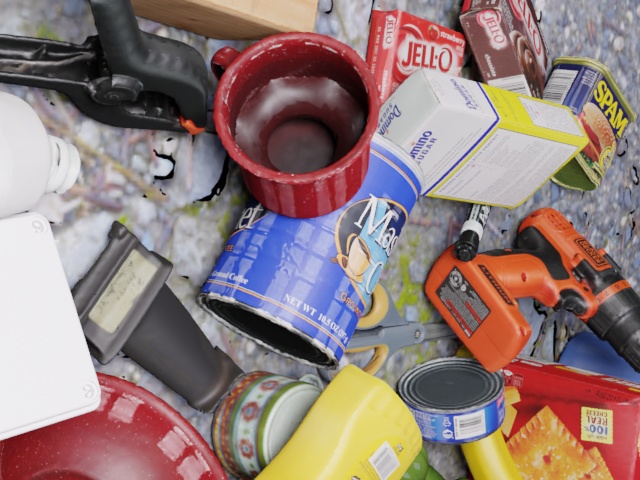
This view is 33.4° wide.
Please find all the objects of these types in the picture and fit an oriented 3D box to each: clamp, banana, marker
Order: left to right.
[{"bbox_3d":[-0.108,-0.097,0.570,0.171,0.120,0.039,12,71,-52],"label":"clamp"},{"bbox_3d":[0.127,-0.017,0.870,0.121,0.020,0.020,-61,141,-56],"label":"marker"},{"bbox_3d":[0.148,0.168,0.917,0.037,0.070,0.198,-10,87,-36],"label":"banana"}]

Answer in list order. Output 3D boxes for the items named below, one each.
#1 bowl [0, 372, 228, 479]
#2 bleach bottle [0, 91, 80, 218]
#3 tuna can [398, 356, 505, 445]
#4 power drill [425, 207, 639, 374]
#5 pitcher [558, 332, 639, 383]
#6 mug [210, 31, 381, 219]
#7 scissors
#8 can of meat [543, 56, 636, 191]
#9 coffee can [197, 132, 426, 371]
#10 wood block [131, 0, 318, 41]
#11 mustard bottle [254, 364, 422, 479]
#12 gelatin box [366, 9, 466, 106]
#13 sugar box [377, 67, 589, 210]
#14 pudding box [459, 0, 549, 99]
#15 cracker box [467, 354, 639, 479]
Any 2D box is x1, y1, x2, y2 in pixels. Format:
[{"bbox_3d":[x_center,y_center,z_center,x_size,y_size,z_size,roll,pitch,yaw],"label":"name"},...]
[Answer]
[{"bbox_3d":[-0.124,0.155,0.606,0.161,0.162,0.055,8,136,-48],"label":"bowl"},{"bbox_3d":[-0.215,-0.063,0.478,0.250,0.068,0.102,13,44,-53],"label":"bleach bottle"},{"bbox_3d":[0.108,0.130,0.867,0.085,0.086,0.034,-28,120,-41],"label":"tuna can"},{"bbox_3d":[0.193,0.055,0.895,0.187,0.184,0.057,-9,140,-42],"label":"power drill"},{"bbox_3d":[0.349,0.164,1.018,0.149,0.243,0.145,-39,122,-42],"label":"pitcher"},{"bbox_3d":[-0.020,-0.069,0.630,0.093,0.117,0.081,-48,166,-12],"label":"mug"},{"bbox_3d":[0.069,0.059,0.863,0.201,0.016,0.096,-19,112,-44],"label":"scissors"},{"bbox_3d":[0.236,-0.104,0.978,0.102,0.058,0.084,42,70,-43],"label":"can of meat"},{"bbox_3d":[-0.005,0.001,0.705,0.102,0.103,0.140,42,68,-44],"label":"coffee can"},{"bbox_3d":[-0.097,-0.174,0.576,0.205,0.090,0.091,8,92,-48],"label":"wood block"},{"bbox_3d":[-0.014,0.178,0.682,0.191,0.058,0.096,-49,141,-20],"label":"mustard bottle"},{"bbox_3d":[0.072,-0.130,0.813,0.089,0.030,0.073,8,92,-48],"label":"gelatin box"},{"bbox_3d":[0.114,-0.073,0.814,0.175,0.093,0.048,9,47,-40],"label":"sugar box"},{"bbox_3d":[0.151,-0.166,0.864,0.113,0.039,0.090,62,33,-39],"label":"pudding box"},{"bbox_3d":[0.211,0.221,0.941,0.071,0.164,0.214,5,94,-45],"label":"cracker box"}]
